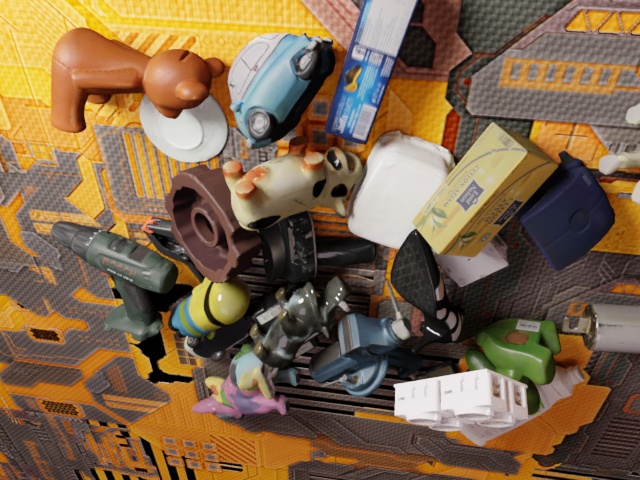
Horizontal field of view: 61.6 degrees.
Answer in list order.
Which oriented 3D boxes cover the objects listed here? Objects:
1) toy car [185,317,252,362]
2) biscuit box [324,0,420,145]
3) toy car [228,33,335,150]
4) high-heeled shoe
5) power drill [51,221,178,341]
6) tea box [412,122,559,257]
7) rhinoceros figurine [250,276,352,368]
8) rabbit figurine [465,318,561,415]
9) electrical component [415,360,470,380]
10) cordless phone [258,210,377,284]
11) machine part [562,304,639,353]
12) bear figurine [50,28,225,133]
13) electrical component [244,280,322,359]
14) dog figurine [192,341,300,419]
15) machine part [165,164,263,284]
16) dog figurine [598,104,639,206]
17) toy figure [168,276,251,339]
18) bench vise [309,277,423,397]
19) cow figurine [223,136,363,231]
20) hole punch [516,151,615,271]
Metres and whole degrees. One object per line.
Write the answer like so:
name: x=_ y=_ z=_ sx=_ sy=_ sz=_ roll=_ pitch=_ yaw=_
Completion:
toy car: x=-0.177 y=0.167 z=1.009 sx=0.073 sy=0.056 sz=0.202 roll=38 pitch=122 yaw=-26
biscuit box: x=0.061 y=-0.218 z=0.650 sx=0.059 sy=0.063 sz=0.202 roll=17 pitch=130 yaw=-4
toy car: x=-0.060 y=-0.197 z=0.667 sx=0.103 sy=0.109 sz=0.161 roll=39 pitch=118 yaw=2
high-heeled shoe: x=0.185 y=0.070 z=0.832 sx=0.086 sy=0.145 sz=0.248 roll=25 pitch=133 yaw=38
power drill: x=-0.359 y=0.073 z=0.957 sx=0.232 sy=0.086 sz=0.207 roll=15 pitch=124 yaw=12
tea box: x=0.213 y=-0.059 z=0.704 sx=0.098 sy=0.068 sz=0.169 roll=5 pitch=129 yaw=-43
rhinoceros figurine: x=-0.029 y=0.133 z=0.870 sx=0.112 sy=0.073 sz=0.190 roll=38 pitch=101 yaw=-24
rabbit figurine: x=0.325 y=0.231 z=0.915 sx=0.159 sy=0.121 sz=0.170 roll=0 pitch=118 yaw=22
electrical component: x=0.244 y=0.269 z=1.024 sx=0.102 sy=0.045 sz=0.078 roll=-35 pitch=87 yaw=29
cordless phone: x=-0.002 y=-0.003 z=0.838 sx=0.184 sy=0.089 sz=0.146 roll=-4 pitch=127 yaw=-1
machine part: x=0.513 y=0.142 z=0.848 sx=0.243 sy=0.079 sz=0.079 roll=0 pitch=128 yaw=9
bear figurine: x=-0.232 y=-0.196 z=0.691 sx=0.196 sy=0.120 sz=0.131 roll=14 pitch=134 yaw=-8
electrical component: x=-0.056 y=0.144 z=0.941 sx=0.115 sy=0.058 sz=0.134 roll=-28 pitch=118 yaw=1
dog figurine: x=-0.165 y=0.287 z=1.074 sx=0.219 sy=0.108 sz=0.191 roll=-13 pitch=126 yaw=23
machine part: x=-0.159 y=-0.025 z=0.800 sx=0.180 sy=0.056 sz=0.179 roll=28 pitch=133 yaw=34
dog figurine: x=0.477 y=-0.103 z=0.657 sx=0.190 sy=0.121 sz=0.172 roll=10 pitch=135 yaw=-16
toy figure: x=-0.190 y=0.122 z=0.921 sx=0.180 sy=0.089 sz=0.082 roll=-31 pitch=140 yaw=31
bench vise: x=0.107 y=0.201 z=0.952 sx=0.240 sy=0.129 sz=0.223 roll=25 pitch=122 yaw=-36
cow figurine: x=-0.027 y=-0.070 z=0.731 sx=0.195 sy=0.086 sz=0.127 roll=-24 pitch=142 yaw=-19
hole punch: x=0.333 y=-0.035 z=0.734 sx=0.116 sy=0.092 sz=0.142 roll=-32 pitch=113 yaw=26
